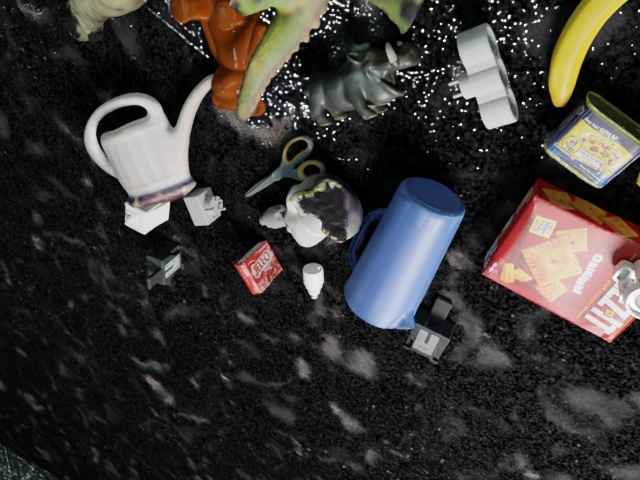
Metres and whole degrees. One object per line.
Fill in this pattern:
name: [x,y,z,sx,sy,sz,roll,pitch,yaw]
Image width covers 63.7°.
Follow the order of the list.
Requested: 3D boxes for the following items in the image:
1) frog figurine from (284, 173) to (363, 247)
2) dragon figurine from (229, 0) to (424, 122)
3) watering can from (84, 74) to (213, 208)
frog figurine: [0.003,-0.046,0.918,0.137,0.124,0.158,21,-12,-4]
dragon figurine: [0.018,-0.341,0.687,0.243,0.403,0.124,15,22,14]
watering can: [-0.310,-0.182,0.999,0.346,0.221,0.106,-10,22,24]
